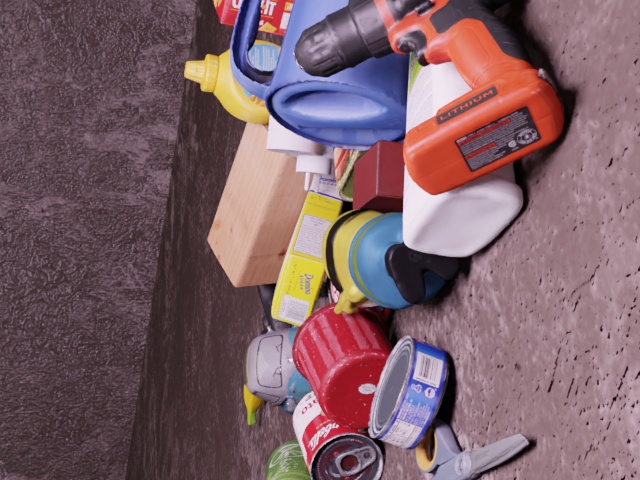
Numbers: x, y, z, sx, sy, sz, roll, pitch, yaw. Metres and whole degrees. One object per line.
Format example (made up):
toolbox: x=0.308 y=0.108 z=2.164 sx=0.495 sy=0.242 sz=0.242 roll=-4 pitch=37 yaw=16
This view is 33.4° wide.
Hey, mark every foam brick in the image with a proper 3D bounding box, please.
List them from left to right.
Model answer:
foam brick: x=0.064 y=-0.053 z=0.948 sx=0.078 sy=0.053 sz=0.051 roll=145 pitch=130 yaw=-71

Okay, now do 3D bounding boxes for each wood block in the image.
wood block: x=-0.053 y=-0.050 z=1.265 sx=0.090 sy=0.090 sz=0.206 roll=57 pitch=138 yaw=36

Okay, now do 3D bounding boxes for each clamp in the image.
clamp: x=-0.053 y=0.113 z=1.348 sx=0.210 sy=0.036 sz=0.164 roll=-116 pitch=14 yaw=-51

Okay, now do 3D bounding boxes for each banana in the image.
banana: x=-0.072 y=0.195 z=1.431 sx=0.198 sy=0.037 sz=0.069 roll=124 pitch=130 yaw=-65

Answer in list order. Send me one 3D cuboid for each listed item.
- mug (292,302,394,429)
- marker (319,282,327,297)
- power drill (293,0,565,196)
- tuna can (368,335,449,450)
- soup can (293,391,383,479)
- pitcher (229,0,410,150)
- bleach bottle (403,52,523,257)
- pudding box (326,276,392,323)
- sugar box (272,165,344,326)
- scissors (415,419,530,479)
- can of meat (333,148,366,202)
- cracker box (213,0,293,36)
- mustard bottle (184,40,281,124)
mug: x=0.032 y=0.123 z=0.950 sx=0.081 sy=0.093 sz=0.117 roll=-120 pitch=11 yaw=-60
marker: x=-0.012 y=0.061 z=1.276 sx=0.121 sy=0.020 sz=0.020 roll=162 pitch=113 yaw=-75
power drill: x=0.075 y=-0.122 z=0.737 sx=0.057 sy=0.185 sz=0.188 roll=47 pitch=-158 yaw=-47
tuna can: x=0.070 y=0.121 z=0.843 sx=0.086 sy=0.033 sz=0.086 roll=-160 pitch=91 yaw=-83
soup can: x=0.015 y=0.190 z=1.008 sx=0.102 sy=0.068 sz=0.068 roll=-122 pitch=40 yaw=-69
pitcher: x=0.028 y=-0.213 z=0.941 sx=0.145 sy=0.149 sz=0.243 roll=-4 pitch=67 yaw=39
bleach bottle: x=0.101 y=-0.118 z=0.812 sx=0.103 sy=0.068 sz=0.251 roll=124 pitch=152 yaw=-58
pudding box: x=0.037 y=0.049 z=1.037 sx=0.113 sy=0.039 sz=0.090 roll=-98 pitch=19 yaw=-47
sugar box: x=-0.007 y=0.001 z=1.139 sx=0.176 sy=0.048 sz=0.093 roll=-70 pitch=-2 yaw=-51
scissors: x=0.103 y=0.150 z=0.778 sx=0.202 sy=0.016 sz=0.096 roll=113 pitch=158 yaw=-50
can of meat: x=0.047 y=-0.096 z=1.030 sx=0.102 sy=0.057 sz=0.084 roll=116 pitch=154 yaw=-54
cracker box: x=-0.043 y=-0.299 z=1.257 sx=0.214 sy=0.164 sz=0.072 roll=-110 pitch=32 yaw=-61
mustard bottle: x=-0.055 y=-0.173 z=1.185 sx=0.058 sy=0.191 sz=0.096 roll=130 pitch=146 yaw=-64
